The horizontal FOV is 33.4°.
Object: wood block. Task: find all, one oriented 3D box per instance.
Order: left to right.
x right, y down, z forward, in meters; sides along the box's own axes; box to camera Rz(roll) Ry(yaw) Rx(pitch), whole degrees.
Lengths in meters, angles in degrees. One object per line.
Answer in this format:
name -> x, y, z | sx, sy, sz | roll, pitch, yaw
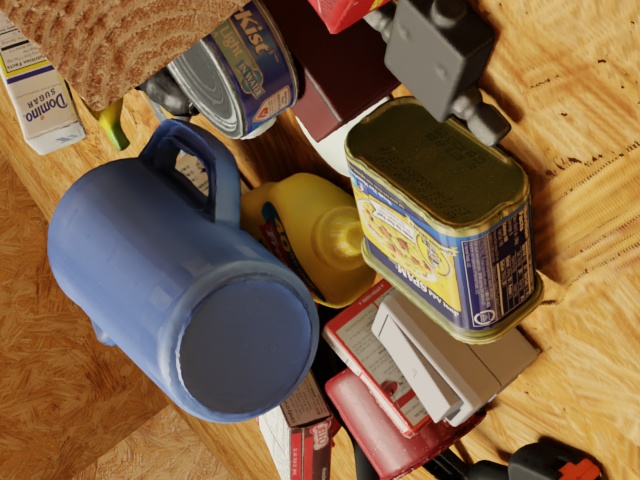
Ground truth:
wood block -> -0.099, -0.156, 0.467 | 0.090, 0.090, 0.206 | 49, -170, -35

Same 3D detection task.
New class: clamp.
clamp -> 0.040, 0.139, 0.819 | 0.036, 0.164, 0.210 | -30, 90, 31
clamp -> 0.146, 0.173, 0.713 | 0.120, 0.039, 0.171 | 39, 156, 26

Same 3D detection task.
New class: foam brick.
foam brick -> 0.002, -0.096, 0.519 | 0.078, 0.053, 0.051 | 54, 165, 0

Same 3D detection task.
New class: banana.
banana -> -0.147, -0.122, 0.738 | 0.069, 0.037, 0.198 | 47, 164, 2

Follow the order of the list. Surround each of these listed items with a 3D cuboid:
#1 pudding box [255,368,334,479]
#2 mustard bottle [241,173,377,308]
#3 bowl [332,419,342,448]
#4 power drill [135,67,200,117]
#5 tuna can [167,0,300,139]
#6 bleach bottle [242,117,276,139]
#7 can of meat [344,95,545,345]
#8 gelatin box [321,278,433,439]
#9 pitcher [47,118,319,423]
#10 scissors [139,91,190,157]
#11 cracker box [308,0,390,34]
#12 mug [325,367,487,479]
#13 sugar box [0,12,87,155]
pudding box -> -0.025, 0.122, 0.807 | 0.090, 0.039, 0.113 | 93, 155, -45
mustard bottle -> -0.005, 0.001, 0.741 | 0.096, 0.058, 0.192 | 63, 163, -6
bowl -> -0.017, 0.119, 1.025 | 0.162, 0.055, 0.162 | 51, 170, 12
power drill -> -0.156, -0.189, 0.769 | 0.185, 0.057, 0.187 | 42, 160, 26
tuna can -> -0.048, -0.091, 0.507 | 0.086, 0.033, 0.086 | 49, 164, 19
bleach bottle -> -0.101, -0.170, 0.643 | 0.103, 0.068, 0.250 | 28, 153, 57
can of meat -> 0.060, -0.012, 0.526 | 0.102, 0.057, 0.084 | 41, 159, 38
gelatin box -> 0.056, 0.069, 0.681 | 0.089, 0.073, 0.030 | 50, 166, 9
pitcher -> -0.095, 0.021, 0.744 | 0.243, 0.145, 0.149 | 32, 150, 58
scissors -> -0.121, -0.088, 0.965 | 0.096, 0.016, 0.201 | 30, 152, 57
cracker box -> -0.018, -0.190, 0.331 | 0.214, 0.072, 0.164 | 54, 165, 1
mug -> 0.061, 0.110, 0.743 | 0.081, 0.093, 0.117 | 56, 148, 7
sugar box -> -0.217, -0.154, 0.766 | 0.093, 0.048, 0.176 | 172, 75, -81
